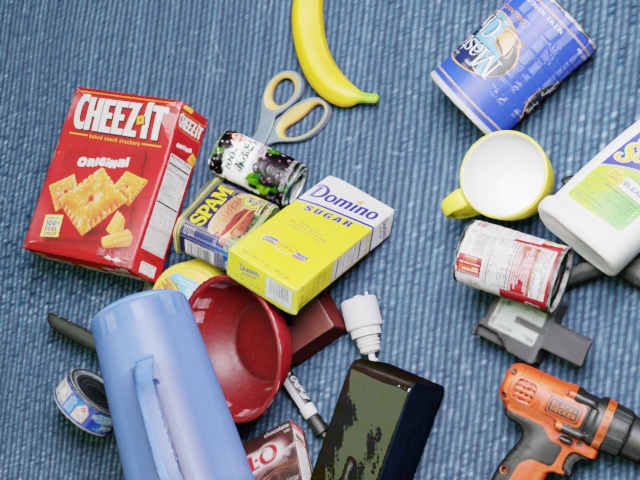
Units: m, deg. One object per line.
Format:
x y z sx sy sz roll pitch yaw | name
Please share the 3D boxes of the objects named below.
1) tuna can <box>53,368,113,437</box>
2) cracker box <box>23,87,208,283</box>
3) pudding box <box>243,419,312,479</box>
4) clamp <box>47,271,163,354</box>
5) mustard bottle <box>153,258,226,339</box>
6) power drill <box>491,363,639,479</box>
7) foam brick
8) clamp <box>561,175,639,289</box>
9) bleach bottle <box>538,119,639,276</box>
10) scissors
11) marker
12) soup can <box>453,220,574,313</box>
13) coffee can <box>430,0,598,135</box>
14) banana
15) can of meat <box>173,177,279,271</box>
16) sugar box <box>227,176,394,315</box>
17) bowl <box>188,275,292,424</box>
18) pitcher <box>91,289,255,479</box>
-0.275 0.194 1.281 0.086 0.086 0.034 44 100 21 | tuna can
-0.247 -0.069 1.286 0.164 0.072 0.213 11 79 25 | cracker box
-0.063 0.264 1.182 0.113 0.039 0.090 -28 44 13 | pudding box
-0.234 0.138 1.291 0.165 0.036 0.210 -24 77 11 | clamp
-0.155 0.085 1.241 0.096 0.058 0.191 26 81 11 | mustard bottle
0.241 0.238 1.062 0.184 0.057 0.188 24 93 17 | power drill
-0.017 0.098 1.196 0.078 0.051 0.053 -35 70 16 | foam brick
0.308 -0.004 1.071 0.172 0.039 0.120 3 89 22 | clamp
0.334 -0.086 1.036 0.251 0.068 0.103 -46 64 -3 | bleach bottle
-0.081 -0.130 1.267 0.202 0.016 0.096 -24 78 19 | scissors
-0.026 0.173 1.209 0.020 0.020 0.121 -40 71 15 | marker
0.191 0.025 1.056 0.102 0.068 0.068 18 92 23 | soup can
0.199 -0.184 1.103 0.140 0.102 0.103 -44 70 13 | coffee can
0.004 -0.228 1.232 0.069 0.037 0.198 -23 76 5 | banana
-0.105 -0.014 1.221 0.084 0.057 0.102 23 50 18 | can of meat
-0.008 0.001 1.143 0.093 0.176 0.048 30 139 23 | sugar box
-0.082 0.116 1.166 0.162 0.055 0.162 5 97 42 | bowl
-0.159 0.176 1.113 0.149 0.144 0.243 -36 67 42 | pitcher
